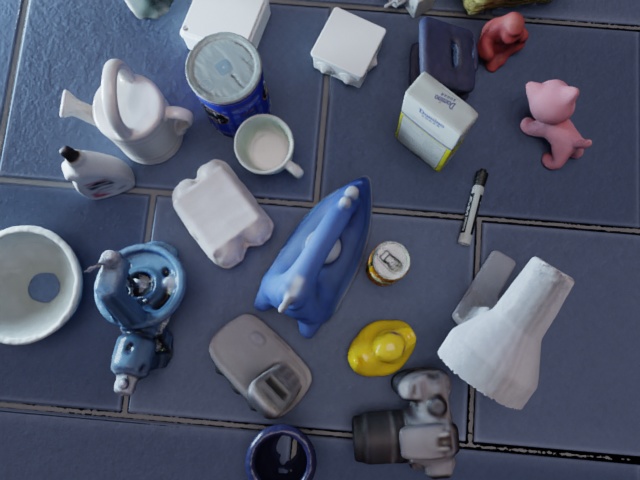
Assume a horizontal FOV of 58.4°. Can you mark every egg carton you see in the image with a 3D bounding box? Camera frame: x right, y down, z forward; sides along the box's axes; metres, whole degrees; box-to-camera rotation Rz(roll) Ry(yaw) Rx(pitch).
[{"bbox_3d":[-0.145,-0.038,0.840,0.107,0.069,0.150,-38,83,-5],"label":"egg carton"}]

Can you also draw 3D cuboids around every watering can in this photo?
[{"bbox_3d":[-0.271,-0.178,0.800,0.173,0.194,0.101,-18,81,-2],"label":"watering can"}]

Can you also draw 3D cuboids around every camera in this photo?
[{"bbox_3d":[0.112,0.250,0.777,0.137,0.101,0.143,-4,81,0],"label":"camera"}]

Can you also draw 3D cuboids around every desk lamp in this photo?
[{"bbox_3d":[0.238,0.104,0.743,0.118,0.213,0.203,32,82,5],"label":"desk lamp"}]

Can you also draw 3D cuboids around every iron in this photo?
[{"bbox_3d":[0.007,0.003,0.797,0.118,0.141,0.258,28,82,5],"label":"iron"}]

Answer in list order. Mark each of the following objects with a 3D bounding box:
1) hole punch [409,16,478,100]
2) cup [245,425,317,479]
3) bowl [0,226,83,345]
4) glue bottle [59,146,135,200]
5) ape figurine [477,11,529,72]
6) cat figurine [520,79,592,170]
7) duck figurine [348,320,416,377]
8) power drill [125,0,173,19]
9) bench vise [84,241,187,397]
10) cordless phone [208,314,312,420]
[{"bbox_3d":[0.190,-0.275,0.866,0.101,0.091,0.109,0,81,1],"label":"hole punch"},{"bbox_3d":[-0.058,0.301,0.772,0.091,0.095,0.118,39,83,6],"label":"cup"},{"bbox_3d":[-0.412,0.066,0.822,0.167,0.075,0.167,0,81,0],"label":"bowl"},{"bbox_3d":[-0.320,-0.098,0.798,0.078,0.173,0.037,-22,81,-3],"label":"glue bottle"},{"bbox_3d":[0.282,-0.312,0.871,0.078,0.092,0.076,-5,81,0],"label":"ape figurine"},{"bbox_3d":[0.348,-0.178,0.836,0.067,0.118,0.128,-32,82,-4],"label":"cat figurine"},{"bbox_3d":[0.089,0.152,0.800,0.104,0.086,0.077,-27,81,-4],"label":"duck figurine"},{"bbox_3d":[-0.291,-0.429,0.834,0.075,0.208,0.229,-37,82,-5],"label":"power drill"},{"bbox_3d":[-0.233,0.093,0.743,0.121,0.220,0.207,-11,81,-1],"label":"bench vise"},{"bbox_3d":[-0.084,0.168,0.748,0.147,0.185,0.094,41,83,7],"label":"cordless phone"}]
